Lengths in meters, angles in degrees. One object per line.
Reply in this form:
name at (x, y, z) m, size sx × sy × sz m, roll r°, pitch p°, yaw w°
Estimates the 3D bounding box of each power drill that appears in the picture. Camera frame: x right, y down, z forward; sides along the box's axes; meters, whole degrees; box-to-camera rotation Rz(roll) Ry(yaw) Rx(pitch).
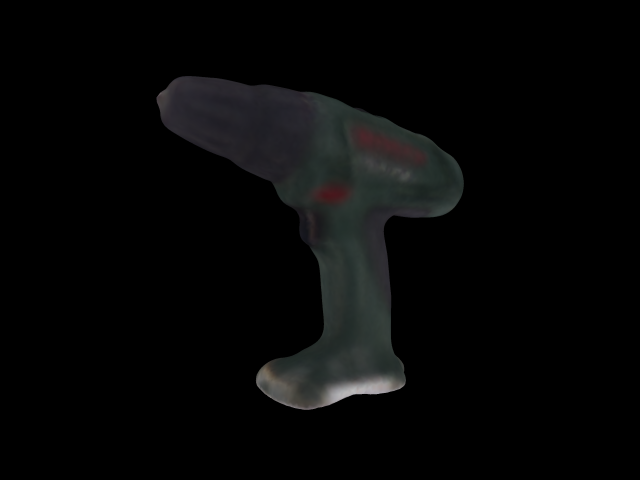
power drill at (0.004, 0.001, 0.400) m, size 0.230 × 0.208 × 0.075 m, roll -3°, pitch 6°, yaw -33°
